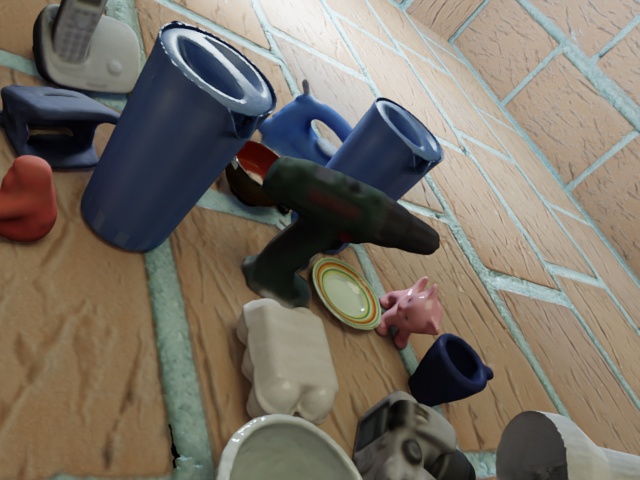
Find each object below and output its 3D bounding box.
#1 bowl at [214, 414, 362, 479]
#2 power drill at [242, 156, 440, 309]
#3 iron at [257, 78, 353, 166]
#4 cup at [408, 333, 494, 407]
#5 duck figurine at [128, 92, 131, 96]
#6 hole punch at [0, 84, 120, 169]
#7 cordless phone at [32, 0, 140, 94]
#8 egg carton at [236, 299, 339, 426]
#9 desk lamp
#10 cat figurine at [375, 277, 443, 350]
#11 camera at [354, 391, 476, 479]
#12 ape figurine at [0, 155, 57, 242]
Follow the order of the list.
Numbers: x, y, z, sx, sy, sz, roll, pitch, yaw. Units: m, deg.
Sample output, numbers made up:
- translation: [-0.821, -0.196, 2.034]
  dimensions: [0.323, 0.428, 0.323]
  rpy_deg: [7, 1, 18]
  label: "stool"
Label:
- translation: [-0.035, 0.249, 0.515]
  dimensions: [0.168, 0.074, 0.167]
  rpy_deg: [30, 33, -22]
  label: "bowl"
- translation: [0.007, 0.003, 0.738]
  dimensions: [0.230, 0.208, 0.075]
  rpy_deg: [33, 32, -17]
  label: "power drill"
- translation: [0.017, -0.154, 1.011]
  dimensions: [0.258, 0.141, 0.119]
  rpy_deg: [42, 30, -2]
  label: "iron"
- translation: [0.183, 0.198, 0.818]
  dimensions: [0.118, 0.094, 0.091]
  rpy_deg: [22, 36, -32]
  label: "cup"
- translation: [-0.233, -0.228, 0.860]
  dimensions: [0.104, 0.086, 0.078]
  rpy_deg: [53, 31, 16]
  label: "duck figurine"
- translation: [-0.306, -0.146, 0.666]
  dimensions: [0.101, 0.091, 0.109]
  rpy_deg: [53, 31, 16]
  label: "hole punch"
- translation: [-0.292, -0.292, 0.771]
  dimensions: [0.094, 0.184, 0.148]
  rpy_deg: [54, 32, 17]
  label: "cordless phone"
- translation: [-0.039, 0.138, 0.652]
  dimensions: [0.108, 0.069, 0.150]
  rpy_deg: [20, 38, -35]
  label: "egg carton"
- translation: [0.273, 0.304, 0.676]
  dimensions: [0.204, 0.213, 0.118]
  rpy_deg: [27, 34, -26]
  label: "desk lamp"
- translation: [0.145, 0.103, 0.868]
  dimensions: [0.067, 0.117, 0.128]
  rpy_deg: [37, 31, -10]
  label: "cat figurine"
- translation: [0.118, 0.260, 0.658]
  dimensions: [0.137, 0.100, 0.143]
  rpy_deg: [37, 31, -12]
  label: "camera"
- translation: [-0.290, -0.046, 0.561]
  dimensions: [0.076, 0.092, 0.078]
  rpy_deg: [41, 30, -4]
  label: "ape figurine"
